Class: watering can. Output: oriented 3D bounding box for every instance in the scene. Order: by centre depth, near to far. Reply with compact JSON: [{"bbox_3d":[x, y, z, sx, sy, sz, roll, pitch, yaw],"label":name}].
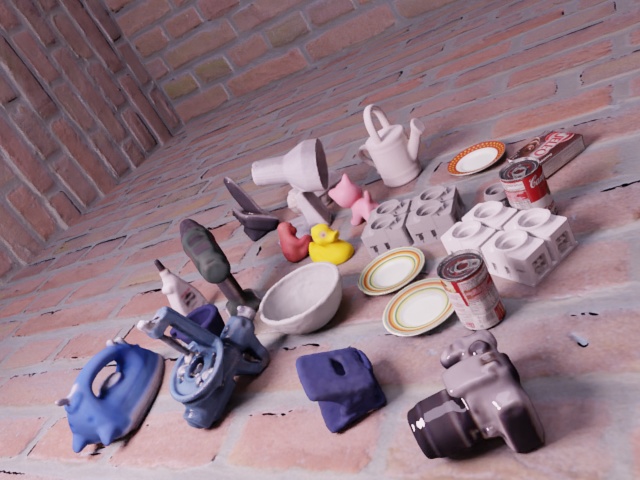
[{"bbox_3d":[0.164,-0.232,1.339,0.172,0.194,0.101,-24,26,16],"label":"watering can"}]

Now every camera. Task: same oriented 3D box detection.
[{"bbox_3d":[0.167,0.184,0.674,0.136,0.101,0.143,-28,25,7],"label":"camera"}]

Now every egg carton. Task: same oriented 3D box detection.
[{"bbox_3d":[-0.012,-0.123,1.486,0.150,0.069,0.107,-41,27,-21],"label":"egg carton"}]

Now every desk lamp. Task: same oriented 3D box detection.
[{"bbox_3d":[-0.051,-0.115,1.342,0.203,0.214,0.118,-22,27,20],"label":"desk lamp"}]

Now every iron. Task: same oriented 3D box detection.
[{"bbox_3d":[-0.400,0.271,1.106,0.118,0.142,0.258,-20,27,23],"label":"iron"}]

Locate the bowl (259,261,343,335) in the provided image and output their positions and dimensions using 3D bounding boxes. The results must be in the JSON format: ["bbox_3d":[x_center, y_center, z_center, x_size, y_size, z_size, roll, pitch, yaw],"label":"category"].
[{"bbox_3d":[-0.022,0.118,1.043,0.167,0.075,0.167,-25,25,13],"label":"bowl"}]

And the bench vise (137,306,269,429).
[{"bbox_3d":[-0.201,0.175,0.965,0.121,0.220,0.207,-16,29,30],"label":"bench vise"}]

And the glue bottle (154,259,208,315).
[{"bbox_3d":[-0.314,0.112,1.267,0.037,0.173,0.078,-14,30,33],"label":"glue bottle"}]

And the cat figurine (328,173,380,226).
[{"bbox_3d":[0.079,-0.091,1.264,0.067,0.118,0.127,-41,26,-19],"label":"cat figurine"}]

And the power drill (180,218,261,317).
[{"bbox_3d":[-0.215,0.064,1.201,0.076,0.209,0.229,-36,25,-10],"label":"power drill"}]

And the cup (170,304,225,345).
[{"bbox_3d":[-0.227,0.191,1.115,0.117,0.095,0.092,-20,27,23],"label":"cup"}]

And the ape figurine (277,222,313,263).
[{"bbox_3d":[-0.062,-0.002,1.289,0.076,0.092,0.077,-42,27,-22],"label":"ape figurine"}]

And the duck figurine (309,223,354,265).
[{"bbox_3d":[0.011,0.004,1.203,0.104,0.086,0.078,-4,36,45],"label":"duck figurine"}]

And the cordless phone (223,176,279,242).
[{"bbox_3d":[-0.199,-0.101,1.518,0.094,0.185,0.147,-38,26,-13],"label":"cordless phone"}]

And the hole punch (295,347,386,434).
[{"bbox_3d":[0.027,0.198,0.819,0.101,0.091,0.108,-32,25,-1],"label":"hole punch"}]
